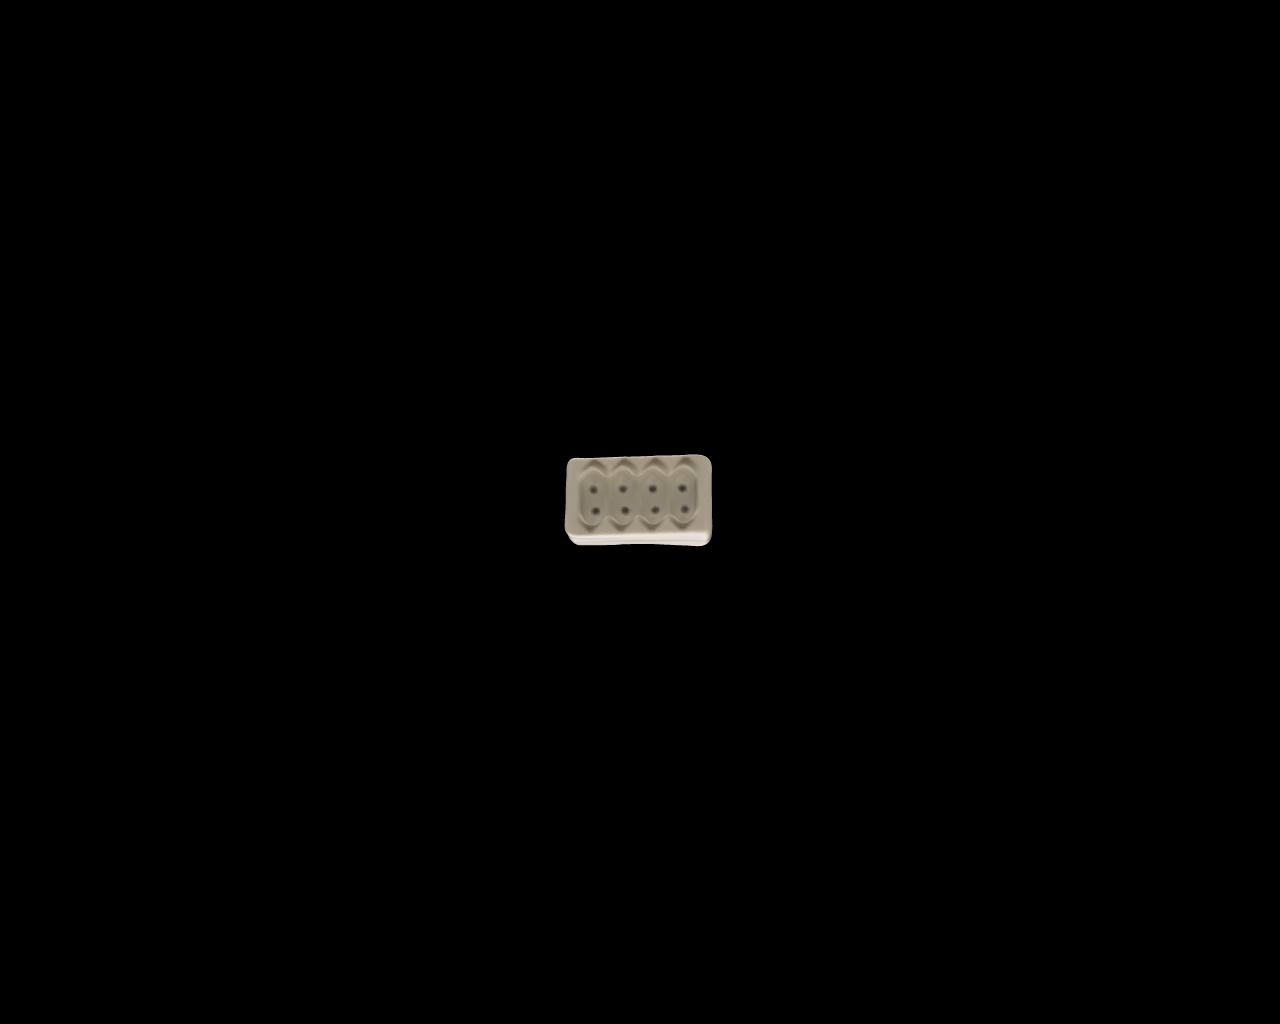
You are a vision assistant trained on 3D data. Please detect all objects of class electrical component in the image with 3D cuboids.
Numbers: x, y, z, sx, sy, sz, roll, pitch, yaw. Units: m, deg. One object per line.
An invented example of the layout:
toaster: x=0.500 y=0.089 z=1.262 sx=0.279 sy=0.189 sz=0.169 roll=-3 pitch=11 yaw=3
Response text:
electrical component: x=0.001 y=-0.003 z=0.650 sx=0.083 sy=0.047 sz=0.075 roll=0 pitch=-11 yaw=2
